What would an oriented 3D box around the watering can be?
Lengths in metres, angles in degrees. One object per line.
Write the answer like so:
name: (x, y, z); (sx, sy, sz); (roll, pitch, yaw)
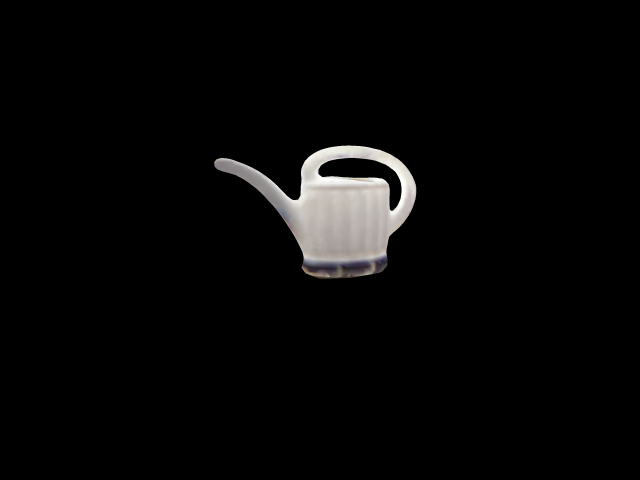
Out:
watering can: (0.003, -0.043, 0.850); (0.348, 0.223, 0.104); (-3, 8, -19)
